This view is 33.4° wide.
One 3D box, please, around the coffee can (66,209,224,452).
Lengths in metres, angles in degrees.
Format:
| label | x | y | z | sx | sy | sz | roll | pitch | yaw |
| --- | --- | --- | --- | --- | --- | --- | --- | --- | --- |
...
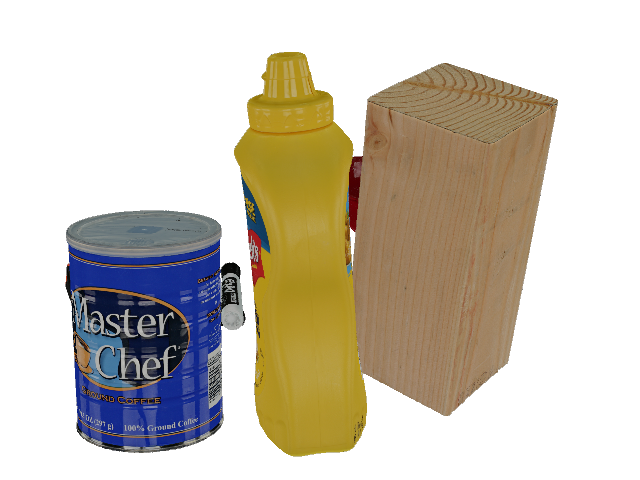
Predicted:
| label | x | y | z | sx | sy | sz | roll | pitch | yaw |
| --- | --- | --- | --- | --- | --- | --- | --- | --- | --- |
| coffee can | -0.118 | 0.058 | 0.728 | 0.103 | 0.140 | 0.103 | 0 | 14 | 0 |

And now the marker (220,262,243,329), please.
| label | x | y | z | sx | sy | sz | roll | pitch | yaw |
| --- | --- | --- | --- | --- | --- | --- | --- | --- | --- |
| marker | -0.079 | 0.047 | 0.953 | 0.020 | 0.020 | 0.121 | 0 | 19 | -6 |

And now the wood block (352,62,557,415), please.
| label | x | y | z | sx | sy | sz | roll | pitch | yaw |
| --- | --- | --- | --- | --- | --- | --- | --- | --- | --- |
| wood block | 0.083 | 0.000 | 0.715 | 0.091 | 0.206 | 0.090 | 25 | 37 | 31 |

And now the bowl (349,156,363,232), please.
| label | x | y | z | sx | sy | sz | roll | pitch | yaw |
| --- | --- | --- | --- | --- | --- | --- | --- | --- | --- |
| bowl | 0.079 | -0.037 | 1.117 | 0.162 | 0.055 | 0.162 | 6 | 22 | -2 |

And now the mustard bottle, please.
| label | x | y | z | sx | sy | sz | roll | pitch | yaw |
| --- | --- | --- | --- | --- | --- | --- | --- | --- | --- |
| mustard bottle | -0.010 | 0.003 | 0.531 | 0.058 | 0.192 | 0.096 | -4 | 20 | -4 |

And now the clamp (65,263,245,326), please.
| label | x | y | z | sx | sy | sz | roll | pitch | yaw |
| --- | --- | --- | --- | --- | --- | --- | --- | --- | --- |
| clamp | -0.210 | 0.073 | 1.162 | 0.210 | 0.036 | 0.164 | 18 | 21 | 25 |
